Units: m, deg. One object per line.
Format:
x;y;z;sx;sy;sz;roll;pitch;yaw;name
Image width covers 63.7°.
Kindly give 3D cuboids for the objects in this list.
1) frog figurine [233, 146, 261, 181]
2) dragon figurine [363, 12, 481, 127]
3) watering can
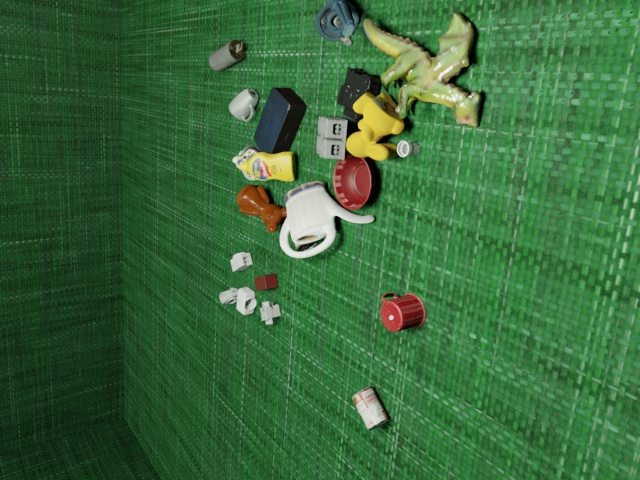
-0.229;-0.269;1.839;0.138;0.159;0.122;21;94;7;frog figurine
0.254;-0.429;1.212;0.240;0.122;0.415;-30;72;32;dragon figurine
0.005;-0.078;1.556;0.344;0.103;0.228;-25;66;31;watering can
